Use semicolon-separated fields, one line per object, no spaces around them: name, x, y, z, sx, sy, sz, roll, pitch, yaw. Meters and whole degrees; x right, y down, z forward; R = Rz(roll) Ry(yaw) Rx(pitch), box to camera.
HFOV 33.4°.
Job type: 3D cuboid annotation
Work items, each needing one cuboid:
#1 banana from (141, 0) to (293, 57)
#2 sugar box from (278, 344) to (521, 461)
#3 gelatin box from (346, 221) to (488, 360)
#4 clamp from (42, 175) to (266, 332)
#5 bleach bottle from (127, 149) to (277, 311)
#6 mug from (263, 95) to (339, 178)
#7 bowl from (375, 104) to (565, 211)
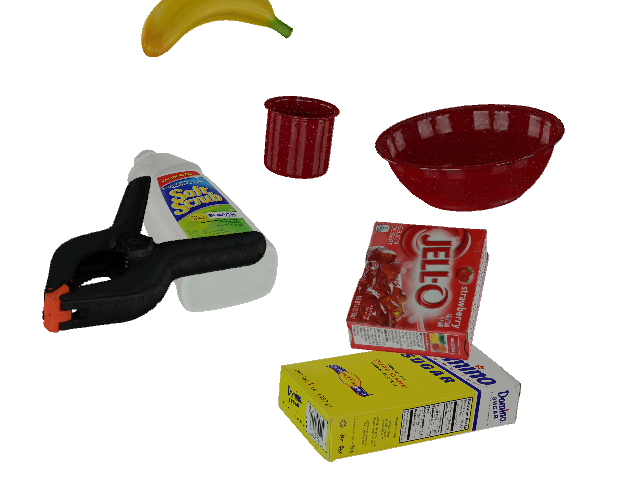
banana;-0.106;-0.214;1.009;0.070;0.037;0.197;46;39;19
sugar box;0.064;0.125;0.869;0.176;0.048;0.093;-9;25;-25
gelatin box;0.062;0.029;0.658;0.073;0.089;0.030;5;-43;16
clamp;-0.133;0.007;0.738;0.120;0.039;0.171;27;34;31
bleach bottle;-0.139;-0.025;1.073;0.102;0.068;0.251;-9;34;-28
mug;-0.021;-0.130;1.328;0.093;0.081;0.117;16;25;22
bowl;0.131;-0.068;0.926;0.162;0.055;0.162;-8;24;3
